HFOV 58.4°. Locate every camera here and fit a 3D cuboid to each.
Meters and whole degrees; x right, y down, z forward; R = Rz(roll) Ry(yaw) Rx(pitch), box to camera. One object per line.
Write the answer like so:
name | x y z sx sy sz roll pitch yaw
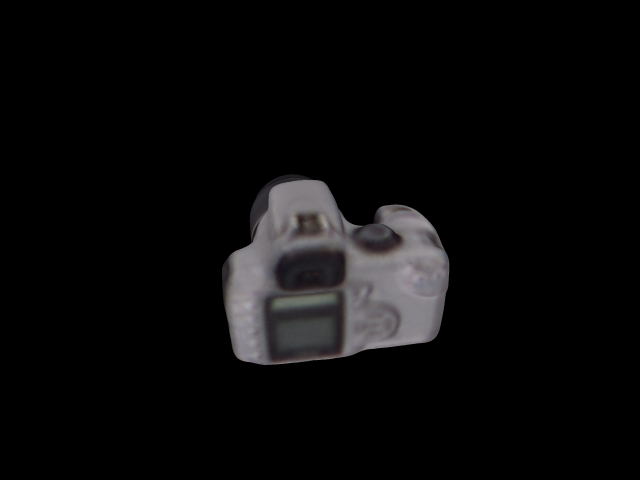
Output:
camera | 0.004 0.001 0.400 0.143 0.101 0.136 -5 36 -7
